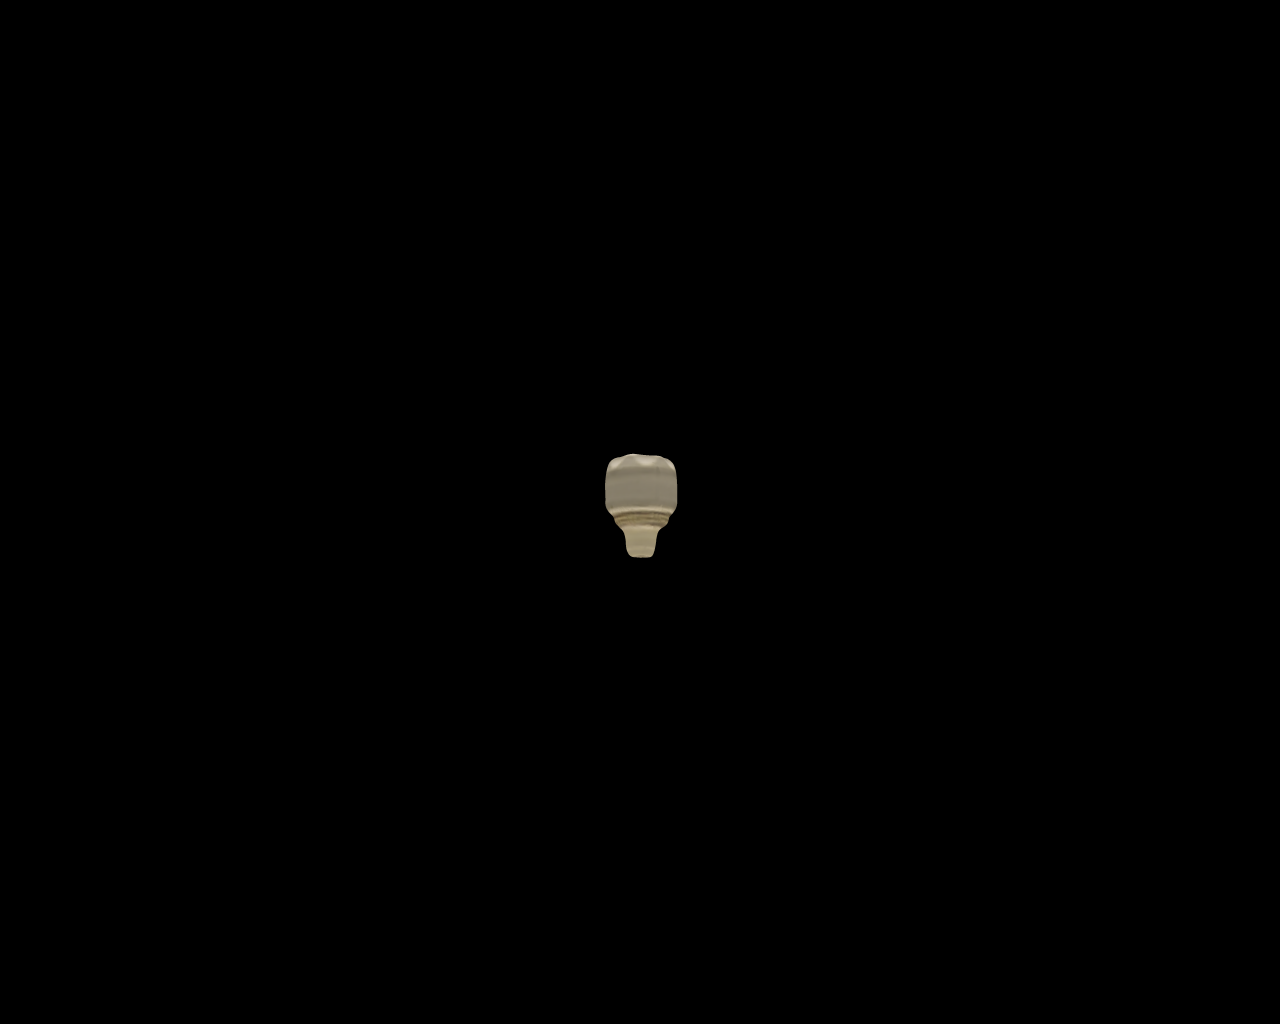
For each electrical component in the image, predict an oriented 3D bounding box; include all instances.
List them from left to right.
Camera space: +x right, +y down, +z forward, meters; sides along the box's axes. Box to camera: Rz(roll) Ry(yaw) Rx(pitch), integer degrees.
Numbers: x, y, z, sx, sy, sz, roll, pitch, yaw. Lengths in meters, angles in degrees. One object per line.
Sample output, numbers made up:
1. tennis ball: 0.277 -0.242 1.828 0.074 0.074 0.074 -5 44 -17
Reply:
1. electrical component: 0.001 -0.003 0.650 0.043 0.062 0.043 0 -9 0
